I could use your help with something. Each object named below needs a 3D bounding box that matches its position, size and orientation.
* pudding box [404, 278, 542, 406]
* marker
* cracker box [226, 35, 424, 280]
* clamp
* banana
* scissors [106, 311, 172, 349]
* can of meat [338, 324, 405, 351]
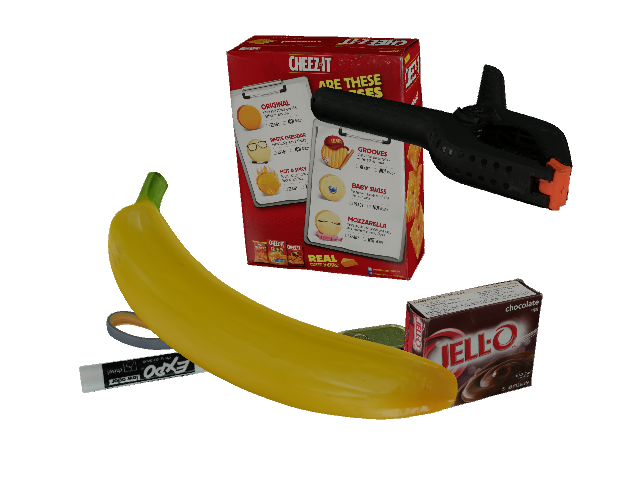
[{"bbox_3d":[0.123,0.086,0.875,0.113,0.090,0.039,-12,29,-25],"label":"pudding box"},{"bbox_3d":[-0.109,0.089,0.757,0.121,0.020,0.020,-8,2,-14],"label":"marker"},{"bbox_3d":[0.010,-0.077,0.983,0.164,0.214,0.072,5,26,18],"label":"cracker box"},{"bbox_3d":[0.096,-0.075,0.745,0.164,0.036,0.210,-9,30,-17],"label":"clamp"},{"bbox_3d":[-0.034,0.031,0.482,0.198,0.069,0.037,35,-24,25],"label":"banana"},{"bbox_3d":[-0.097,0.086,0.996,0.202,0.016,0.096,10,29,4],"label":"scissors"},{"bbox_3d":[0.070,0.165,1.422,0.102,0.084,0.057,-6,25,-22],"label":"can of meat"}]
